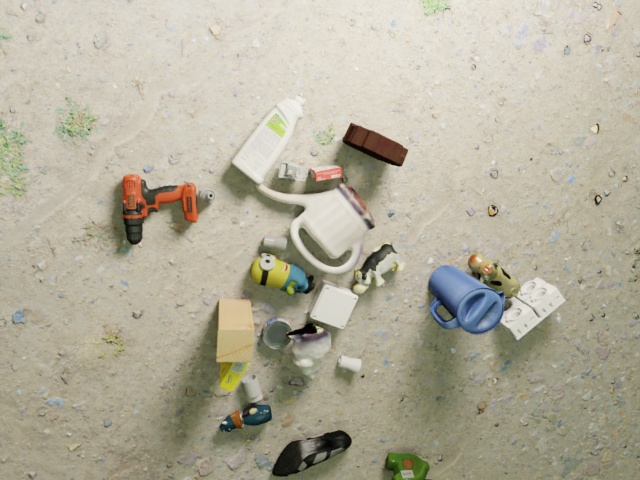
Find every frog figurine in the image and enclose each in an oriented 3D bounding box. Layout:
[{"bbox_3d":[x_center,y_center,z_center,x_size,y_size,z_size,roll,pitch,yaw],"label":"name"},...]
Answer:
[{"bbox_3d":[-0.024,0.329,1.468,0.122,0.139,0.158,-2,103,27],"label":"frog figurine"}]

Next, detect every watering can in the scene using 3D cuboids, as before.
[{"bbox_3d":[0.004,-0.071,1.405,0.224,0.104,0.346,-39,96,-1],"label":"watering can"}]
